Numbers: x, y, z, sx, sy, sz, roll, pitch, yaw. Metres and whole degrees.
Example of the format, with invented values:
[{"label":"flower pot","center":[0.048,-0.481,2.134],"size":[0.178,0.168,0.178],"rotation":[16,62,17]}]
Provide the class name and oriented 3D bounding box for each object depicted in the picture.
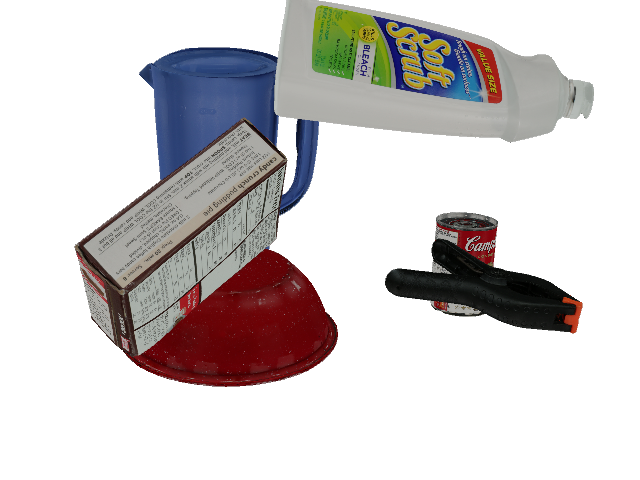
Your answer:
[{"label":"bleach bottle","center":[0.092,-0.134,0.859],"size":[0.251,0.102,0.068],"rotation":[7,-25,0]},{"label":"soup can","center":[0.158,0.026,1.184],"size":[0.068,0.102,0.068],"rotation":[3,15,-1]},{"label":"bowl","center":[-0.066,0.044,0.779],"size":[0.162,0.055,0.162],"rotation":[2,22,-1]},{"label":"pudding box","center":[-0.070,0.000,0.554],"size":[0.113,0.039,0.090],"rotation":[-42,-16,-23]},{"label":"pitcher","center":[-0.096,-0.071,1.103],"size":[0.144,0.243,0.149],"rotation":[-11,26,-28]},{"label":"clamp","center":[0.155,0.040,0.976],"size":[0.171,0.039,0.120],"rotation":[17,30,15]}]
